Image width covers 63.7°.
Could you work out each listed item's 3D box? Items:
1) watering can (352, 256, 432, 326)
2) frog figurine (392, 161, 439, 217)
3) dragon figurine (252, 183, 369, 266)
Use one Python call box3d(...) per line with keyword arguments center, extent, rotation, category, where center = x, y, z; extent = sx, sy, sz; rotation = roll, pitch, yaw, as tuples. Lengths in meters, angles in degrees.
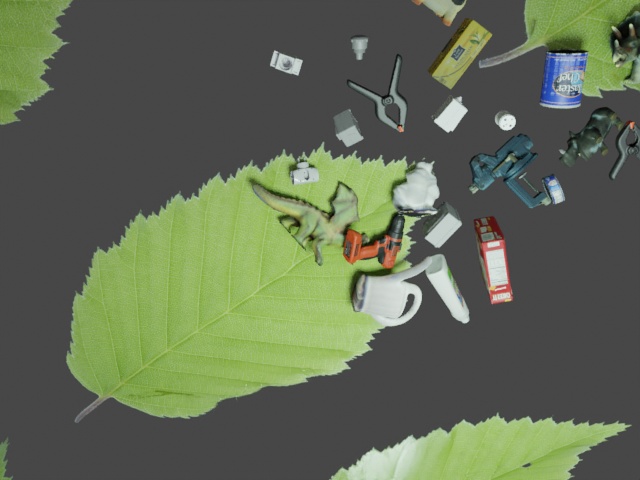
box3d(center=(0.222, 0.157, 1.652), extent=(0.224, 0.106, 0.339), rotation=(10, 132, -1), category="watering can")
box3d(center=(0.287, -0.151, 1.543), extent=(0.137, 0.121, 0.161), rotation=(-1, 79, 13), category="frog figurine")
box3d(center=(0.005, -0.080, 1.599), extent=(0.243, 0.123, 0.406), rotation=(-39, 109, 1), category="dragon figurine")
